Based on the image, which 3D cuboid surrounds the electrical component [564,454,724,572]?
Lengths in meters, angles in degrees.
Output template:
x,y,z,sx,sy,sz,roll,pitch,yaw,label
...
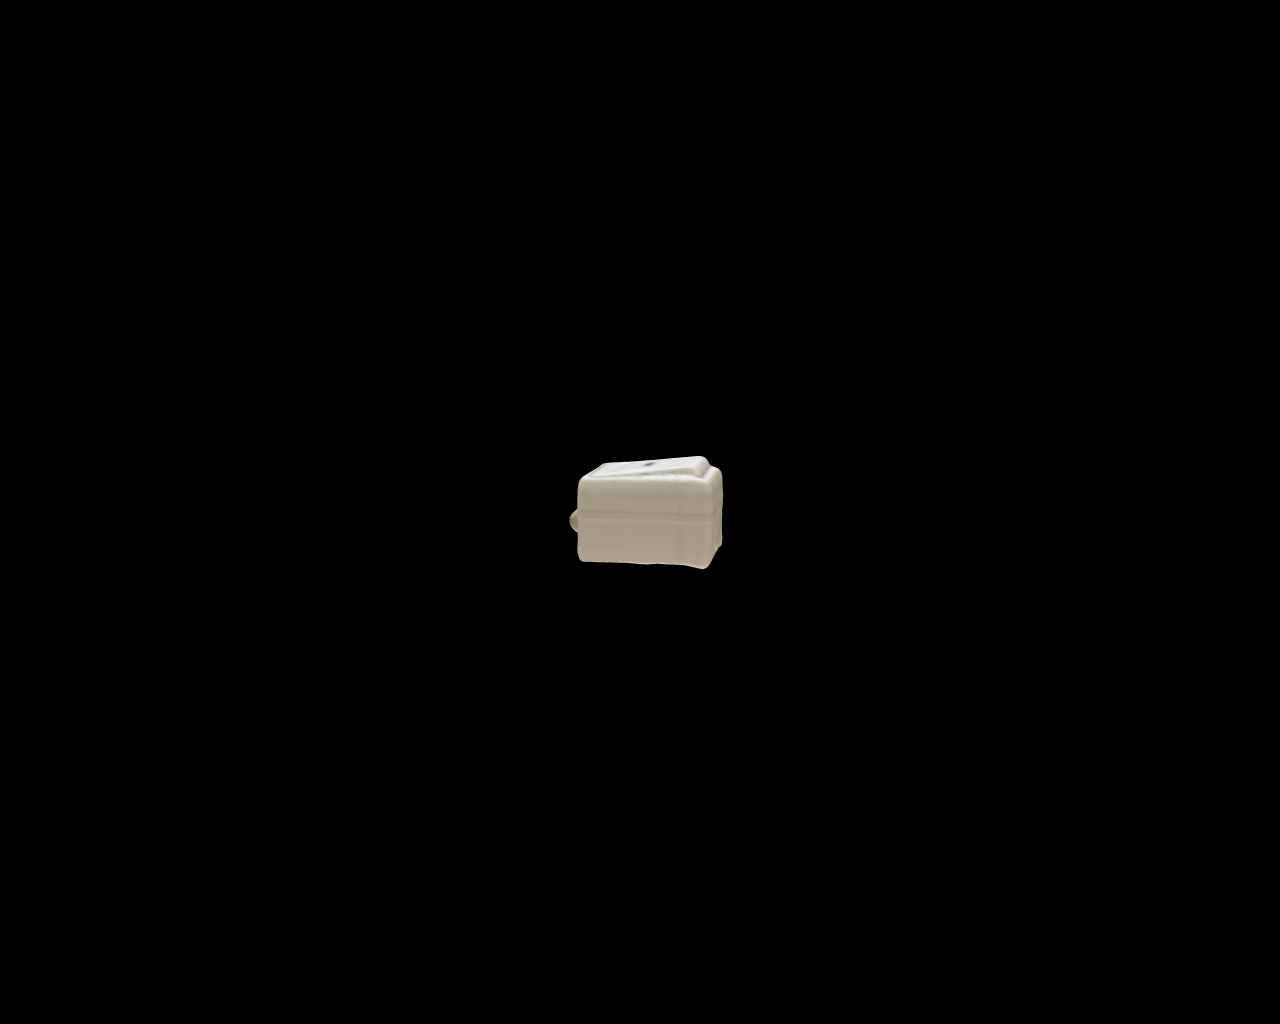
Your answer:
x,y,z,sx,sy,sz,roll,pitch,yaw,label
0.001,-0.003,0.650,0.096,0.061,0.062,2,12,12,electrical component
